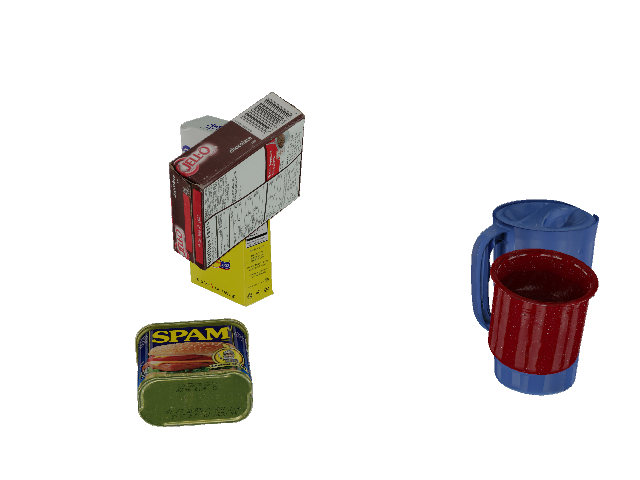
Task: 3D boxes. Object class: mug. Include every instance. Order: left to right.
[{"bbox_3d":[0.192,0.059,0.956,0.093,0.081,0.117,0,31,-3],"label":"mug"}]

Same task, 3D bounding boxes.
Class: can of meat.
[{"bbox_3d":[-0.110,0.115,0.926,0.102,0.057,0.084,-3,27,-7],"label":"can of meat"}]

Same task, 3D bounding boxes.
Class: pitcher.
[{"bbox_3d":[0.278,0.076,1.394,0.149,0.243,0.144,5,20,16],"label":"pitcher"}]

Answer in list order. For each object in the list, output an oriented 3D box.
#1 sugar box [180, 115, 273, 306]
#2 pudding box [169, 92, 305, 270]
[{"bbox_3d":[-0.095,-0.030,1.077,0.093,0.176,0.048,19,32,42],"label":"sugar box"},{"bbox_3d":[-0.061,-0.044,0.793,0.039,0.090,0.113,36,54,24],"label":"pudding box"}]
